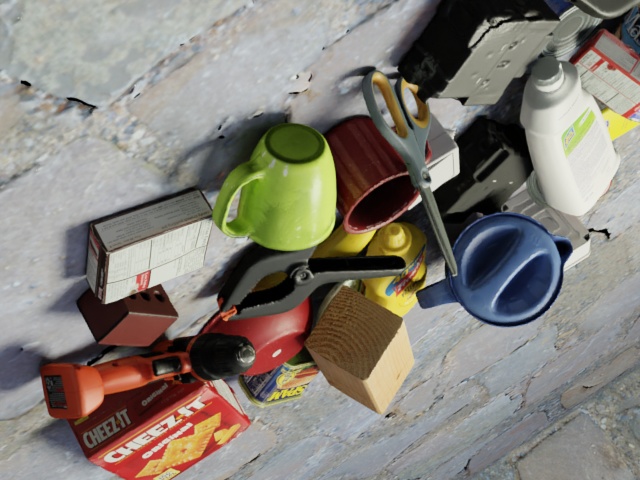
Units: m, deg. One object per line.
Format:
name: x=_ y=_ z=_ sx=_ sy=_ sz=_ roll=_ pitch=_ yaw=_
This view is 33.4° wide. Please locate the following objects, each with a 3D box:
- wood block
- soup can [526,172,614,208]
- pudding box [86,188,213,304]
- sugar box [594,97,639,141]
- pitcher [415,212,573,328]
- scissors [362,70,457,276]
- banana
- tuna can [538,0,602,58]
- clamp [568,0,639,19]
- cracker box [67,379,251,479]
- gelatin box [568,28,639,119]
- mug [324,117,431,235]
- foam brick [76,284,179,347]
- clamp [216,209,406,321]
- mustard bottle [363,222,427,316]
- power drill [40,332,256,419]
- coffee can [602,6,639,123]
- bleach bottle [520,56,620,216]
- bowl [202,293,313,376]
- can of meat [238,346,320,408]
wood block: x=0.055 y=0.144 z=1.349 sx=0.090 sy=0.090 sz=0.206 roll=-56 pitch=162 yaw=-13
soup can: x=0.326 y=-0.080 z=1.391 sx=0.102 sy=0.068 sz=0.069 roll=-11 pitch=148 yaw=-40
pudding box: x=-0.157 y=0.006 z=0.988 sx=0.113 sy=0.039 sz=0.090 roll=-23 pitch=153 yaw=-28
sugar box: x=0.374 y=-0.170 z=1.311 sx=0.176 sy=0.048 sz=0.093 roll=-29 pitch=155 yaw=-8
pitcher: x=0.207 y=0.040 z=1.335 sx=0.243 sy=0.149 sz=0.145 roll=35 pitch=77 yaw=-87
scissors: x=0.100 y=-0.073 z=1.006 sx=0.016 sy=0.202 sz=0.096 roll=-20 pitch=-167 yaw=40
banana: x=0.008 y=0.007 z=1.205 sx=0.069 sy=0.037 sz=0.198 roll=34 pitch=111 yaw=-32
tuna can: x=0.242 y=-0.221 z=1.064 sx=0.086 sy=0.034 sz=0.086 roll=-27 pitch=155 yaw=-14
clamp: x=0.300 y=-0.247 z=1.023 sx=0.171 sy=0.120 sz=0.039 roll=-21 pitch=-165 yaw=-17
cracker box: x=-0.190 y=0.226 z=1.318 sx=0.164 sy=0.072 sz=0.213 roll=-33 pitch=155 yaw=-2
gelatin box: x=0.306 y=-0.172 z=1.108 sx=0.030 sy=0.089 sz=0.073 roll=-54 pitch=-179 yaw=-16
mug: x=0.053 y=-0.072 z=1.047 sx=0.117 sy=0.081 sz=0.093 roll=-32 pitch=156 yaw=-2
foam brick: x=-0.188 y=0.069 z=1.049 sx=0.051 sy=0.053 sz=0.078 roll=-43 pitch=155 yaw=20
clamp: x=-0.014 y=0.031 z=1.167 sx=0.210 sy=0.036 sz=0.164 roll=-35 pitch=130 yaw=11
mustard bottle: x=0.093 y=0.030 z=1.315 sx=0.096 sy=0.058 sz=0.191 roll=-45 pitch=158 yaw=-16
power drill: x=-0.179 y=0.137 z=1.106 sx=0.187 sy=0.057 sz=0.185 roll=-9 pitch=176 yaw=-36
coffee can: x=0.368 y=-0.211 z=1.155 sx=0.102 sy=0.103 sz=0.140 roll=-15 pitch=150 yaw=-35
bleach bottle: x=0.265 y=-0.122 z=1.148 sx=0.102 sy=0.068 sz=0.250 roll=-56 pitch=150 yaw=-11
bowl: x=-0.066 y=0.115 z=1.287 sx=0.162 sy=0.055 sz=0.162 roll=-27 pitch=156 yaw=-14
can of meat: x=-0.045 y=0.169 z=1.413 sx=0.101 sy=0.057 sz=0.084 roll=-4 pitch=140 yaw=-49
